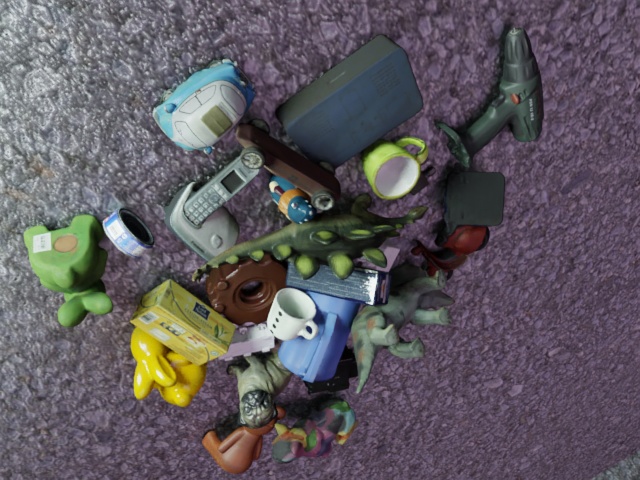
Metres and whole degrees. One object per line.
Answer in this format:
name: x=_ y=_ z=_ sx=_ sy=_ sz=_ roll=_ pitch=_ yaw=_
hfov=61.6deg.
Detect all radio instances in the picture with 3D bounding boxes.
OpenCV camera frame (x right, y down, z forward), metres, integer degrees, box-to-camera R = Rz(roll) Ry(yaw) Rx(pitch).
radio: x=0.054 y=-0.223 z=0.912 sx=0.230 sy=0.073 sz=0.131 roll=-33 pitch=131 yaw=6

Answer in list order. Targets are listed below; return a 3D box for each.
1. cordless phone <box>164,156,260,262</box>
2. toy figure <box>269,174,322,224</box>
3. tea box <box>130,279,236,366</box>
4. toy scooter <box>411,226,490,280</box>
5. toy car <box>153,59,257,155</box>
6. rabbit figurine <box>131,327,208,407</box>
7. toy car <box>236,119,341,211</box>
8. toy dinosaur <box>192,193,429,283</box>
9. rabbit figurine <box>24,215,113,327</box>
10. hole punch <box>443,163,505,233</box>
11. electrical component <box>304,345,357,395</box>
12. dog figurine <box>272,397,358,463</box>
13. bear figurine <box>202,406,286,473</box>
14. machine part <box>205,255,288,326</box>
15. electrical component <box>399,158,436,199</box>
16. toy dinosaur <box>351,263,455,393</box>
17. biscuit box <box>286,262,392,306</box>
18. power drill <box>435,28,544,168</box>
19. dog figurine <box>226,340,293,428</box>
cordless phone: x=-0.165 y=-0.058 z=0.938 sx=0.184 sy=0.089 sz=0.146 roll=-39 pitch=129 yaw=3
toy figure: x=-0.046 y=-0.070 z=0.927 sx=0.064 sy=0.155 sz=0.057 roll=-12 pitch=126 yaw=-15
tea box: x=-0.259 y=0.161 z=1.027 sx=0.098 sy=0.068 sz=0.169 roll=-27 pitch=124 yaw=33
toy scooter: x=0.275 y=0.013 z=1.174 sx=0.135 sy=0.075 sz=0.184 roll=22 pitch=118 yaw=-32
toy car: x=-0.168 y=-0.193 z=0.823 sx=0.162 sy=0.103 sz=0.109 roll=-34 pitch=131 yaw=7
rabbit figurine: x=-0.319 y=0.247 z=1.069 sx=0.122 sy=0.162 sz=0.173 roll=-24 pitch=113 yaw=12
toy car: x=-0.050 y=-0.117 z=0.856 sx=0.202 sy=0.089 sz=0.053 roll=27 pitch=134 yaw=-27
toy dinosaur: x=-0.002 y=-0.003 z=0.960 sx=0.471 sy=0.199 sz=0.104 roll=-14 pitch=113 yaw=-18
rabbit figurine: x=-0.398 y=0.065 z=0.903 sx=0.121 sy=0.159 sz=0.170 roll=-22 pitch=145 yaw=-18
hole punch: x=0.311 y=-0.082 z=1.097 sx=0.116 sy=0.092 sz=0.142 roll=5 pitch=93 yaw=11
electrical component: x=0.030 y=0.311 z=1.301 sx=0.134 sy=0.058 sz=0.114 roll=-9 pitch=129 yaw=-15
dog figurine: x=-0.021 y=0.467 z=1.313 sx=0.191 sy=0.109 sz=0.219 roll=-44 pitch=151 yaw=8
bear figurine: x=-0.181 y=0.456 z=1.302 sx=0.120 sy=0.132 sz=0.195 roll=24 pitch=95 yaw=-35
machine part: x=-0.135 y=0.094 z=1.076 sx=0.179 sy=0.056 sz=0.179 roll=-12 pitch=128 yaw=-16
electrical component: x=0.185 y=-0.123 z=1.069 sx=0.094 sy=0.021 sz=0.063 roll=-39 pitch=129 yaw=9
toy dinosaur: x=0.141 y=0.163 z=1.098 sx=0.405 sy=0.192 sz=0.131 roll=-30 pitch=101 yaw=-37
biscuit box: x=0.031 y=0.073 z=1.006 sx=0.059 sy=0.203 sz=0.062 roll=6 pitch=93 yaw=-56
power drill: x=0.321 y=-0.248 z=1.006 sx=0.207 sy=0.086 sz=0.231 roll=-41 pitch=132 yaw=0
dog figurine: x=-0.108 y=0.328 z=1.170 sx=0.172 sy=0.191 sz=0.121 roll=1 pitch=124 yaw=-25
